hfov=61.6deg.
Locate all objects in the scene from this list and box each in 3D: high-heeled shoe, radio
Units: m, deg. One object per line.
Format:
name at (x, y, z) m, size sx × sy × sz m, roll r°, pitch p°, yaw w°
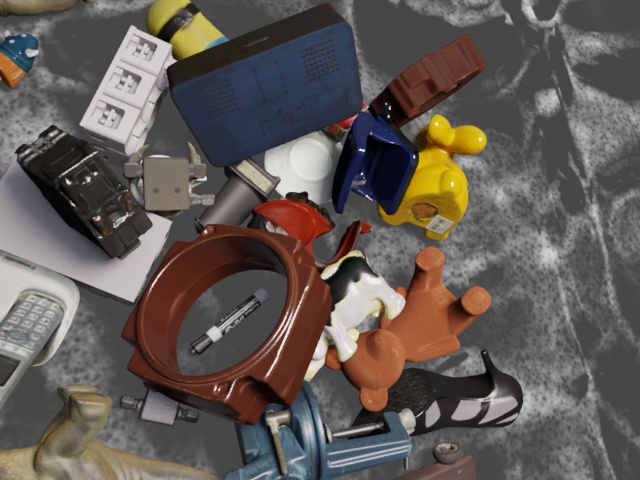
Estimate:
high-heeled shoe at (0.164, 0.243, 0.736) m, size 0.249 × 0.086 × 0.145 m, roll -27°, pitch 118°, yaw -5°
radio at (-0.064, -0.192, 0.686) m, size 0.230 × 0.130 × 0.073 m, roll -21°, pitch 43°, yaw -1°

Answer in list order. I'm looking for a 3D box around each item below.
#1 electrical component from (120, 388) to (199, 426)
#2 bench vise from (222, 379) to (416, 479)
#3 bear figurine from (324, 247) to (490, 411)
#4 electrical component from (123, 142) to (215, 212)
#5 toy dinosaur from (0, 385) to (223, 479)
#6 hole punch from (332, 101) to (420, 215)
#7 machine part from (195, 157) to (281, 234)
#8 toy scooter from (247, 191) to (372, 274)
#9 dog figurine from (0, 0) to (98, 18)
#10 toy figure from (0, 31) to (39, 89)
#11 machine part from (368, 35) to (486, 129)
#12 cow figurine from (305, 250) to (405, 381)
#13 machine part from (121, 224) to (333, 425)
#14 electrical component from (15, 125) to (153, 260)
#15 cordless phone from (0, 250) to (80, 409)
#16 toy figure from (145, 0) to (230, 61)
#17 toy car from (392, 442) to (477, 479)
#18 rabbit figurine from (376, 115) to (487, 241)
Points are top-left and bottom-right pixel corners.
electrical component at (-0.186, 0.185, 0.641) m, size 0.094 × 0.021 × 0.063 m, roll 16°, pitch 71°, yaw -13°
bench vise at (0.005, 0.239, 0.596) m, size 0.241 × 0.224 × 0.128 m, roll -6°, pitch 113°, yaw -17°
bear figurine at (0.107, 0.118, 0.707) m, size 0.196 × 0.131 × 0.120 m, roll -28°, pitch 60°, yaw -27°
electrical component at (-0.182, -0.075, 0.644) m, size 0.102 × 0.045 × 0.078 m, roll -8°, pitch 108°, yaw -18°
toy dinosaur at (-0.273, 0.252, 0.554) m, size 0.471 × 0.105 × 0.198 m, roll 6°, pitch 83°, yaw -14°
hole punch at (0.058, -0.103, 0.724) m, size 0.092 × 0.142 × 0.116 m, roll -4°, pitch 43°, yaw -22°
machine part at (-0.116, -0.053, 0.722) m, size 0.084 × 0.039 × 0.139 m, roll 39°, pitch 65°, yaw -14°
toy scooter at (-0.001, -0.002, 0.727) m, size 0.184 × 0.075 × 0.135 m, roll 44°, pitch 67°, yaw -7°
dog figurine at (-0.398, -0.300, 0.672) m, size 0.172 × 0.121 × 0.190 m, roll 29°, pitch 82°, yaw -6°
toy figure at (-0.410, -0.201, 0.652) m, size 0.064 × 0.058 × 0.154 m, roll 50°, pitch 61°, yaw -7°
machine part at (0.158, -0.225, 0.794) m, size 0.179 × 0.179 × 0.056 m, roll -34°, pitch 92°, yaw -24°
cow figurine at (0.012, 0.095, 0.659) m, size 0.167 × 0.068 × 0.098 m, roll -42°, pitch 97°, yaw 3°
machine part at (-0.103, 0.085, 0.602) m, size 0.202 × 0.087 × 0.201 m, roll 11°, pitch 60°, yaw 24°
electrical component at (-0.239, -0.042, 0.557) m, size 0.058 × 0.115 × 0.134 m, roll -43°, pitch 135°, yaw -22°
cordless phone at (-0.339, 0.095, 0.527) m, size 0.146 × 0.088 × 0.184 m, roll 24°, pitch 27°, yaw -12°
toy figure at (-0.156, -0.257, 0.736) m, size 0.180 × 0.089 × 0.082 m, roll 44°, pitch 61°, yaw -1°
toy car at (0.112, 0.326, 0.687) m, size 0.202 × 0.053 × 0.089 m, roll -16°, pitch 97°, yaw -23°
rabbit figurine at (0.163, -0.111, 0.787) m, size 0.122 × 0.162 × 0.173 m, roll 17°, pitch 53°, yaw -1°
